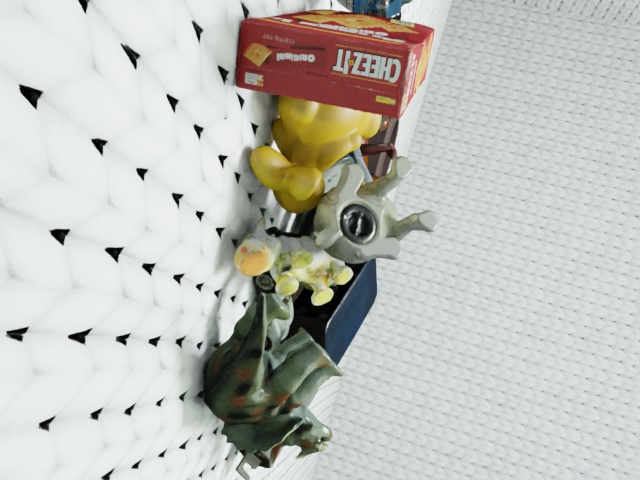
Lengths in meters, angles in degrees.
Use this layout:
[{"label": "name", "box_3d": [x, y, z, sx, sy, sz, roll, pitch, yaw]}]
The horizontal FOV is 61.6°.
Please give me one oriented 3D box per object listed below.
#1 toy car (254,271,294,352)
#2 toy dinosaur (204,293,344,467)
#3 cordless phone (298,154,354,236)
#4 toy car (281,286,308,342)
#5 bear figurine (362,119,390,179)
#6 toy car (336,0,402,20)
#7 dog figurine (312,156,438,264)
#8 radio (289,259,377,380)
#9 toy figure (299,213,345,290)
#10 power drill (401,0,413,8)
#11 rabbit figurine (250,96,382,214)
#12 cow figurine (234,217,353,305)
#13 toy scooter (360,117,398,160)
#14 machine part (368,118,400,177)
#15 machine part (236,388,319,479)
[{"label": "toy car", "box_3d": [-0.065, 0.089, 0.805, 0.073, 0.056, 0.201, -60, 162, -54]}, {"label": "toy dinosaur", "box_3d": [-0.081, 0.187, 0.697, 0.192, 0.131, 0.404, -44, 148, -8]}, {"label": "cordless phone", "box_3d": [-0.016, -0.047, 0.807, 0.146, 0.089, 0.184, 56, 55, -77]}, {"label": "toy car", "box_3d": [-0.062, 0.160, 0.931, 0.089, 0.053, 0.202, -13, 114, -61]}, {"label": "bear figurine", "box_3d": [0.089, -0.188, 1.022, 0.120, 0.132, 0.195, -25, 136, -84]}, {"label": "toy car", "box_3d": [0.058, -0.345, 0.680, 0.109, 0.103, 0.161, 64, 32, -77]}, {"label": "dog figurine", "box_3d": [0.031, -0.015, 0.699, 0.190, 0.172, 0.121, -27, -103, 59]}, {"label": "radio", "box_3d": [0.029, 0.121, 0.961, 0.229, 0.073, 0.130, -53, 147, -44]}, {"label": "toy figure", "box_3d": [-0.002, -0.001, 0.911, 0.082, 0.089, 0.180, 48, 37, -61]}, {"label": "power drill", "box_3d": [0.129, -0.476, 0.931, 0.207, 0.086, 0.231, -63, 167, -61]}, {"label": "rabbit figurine", "box_3d": [-0.011, -0.101, 0.651, 0.162, 0.122, 0.173, -59, 171, -58]}, {"label": "cow figurine", "box_3d": [-0.044, 0.017, 0.672, 0.167, 0.098, 0.068, 23, 112, -44]}, {"label": "toy scooter", "box_3d": [0.076, -0.195, 0.913, 0.075, 0.135, 0.183, -2, 106, -77]}, {"label": "machine part", "box_3d": [0.126, -0.215, 1.284, 0.201, 0.087, 0.201, 5, 101, -78]}, {"label": "machine part", "box_3d": [-0.074, 0.312, 0.961, 0.243, 0.079, 0.079, -50, 156, -39]}]
